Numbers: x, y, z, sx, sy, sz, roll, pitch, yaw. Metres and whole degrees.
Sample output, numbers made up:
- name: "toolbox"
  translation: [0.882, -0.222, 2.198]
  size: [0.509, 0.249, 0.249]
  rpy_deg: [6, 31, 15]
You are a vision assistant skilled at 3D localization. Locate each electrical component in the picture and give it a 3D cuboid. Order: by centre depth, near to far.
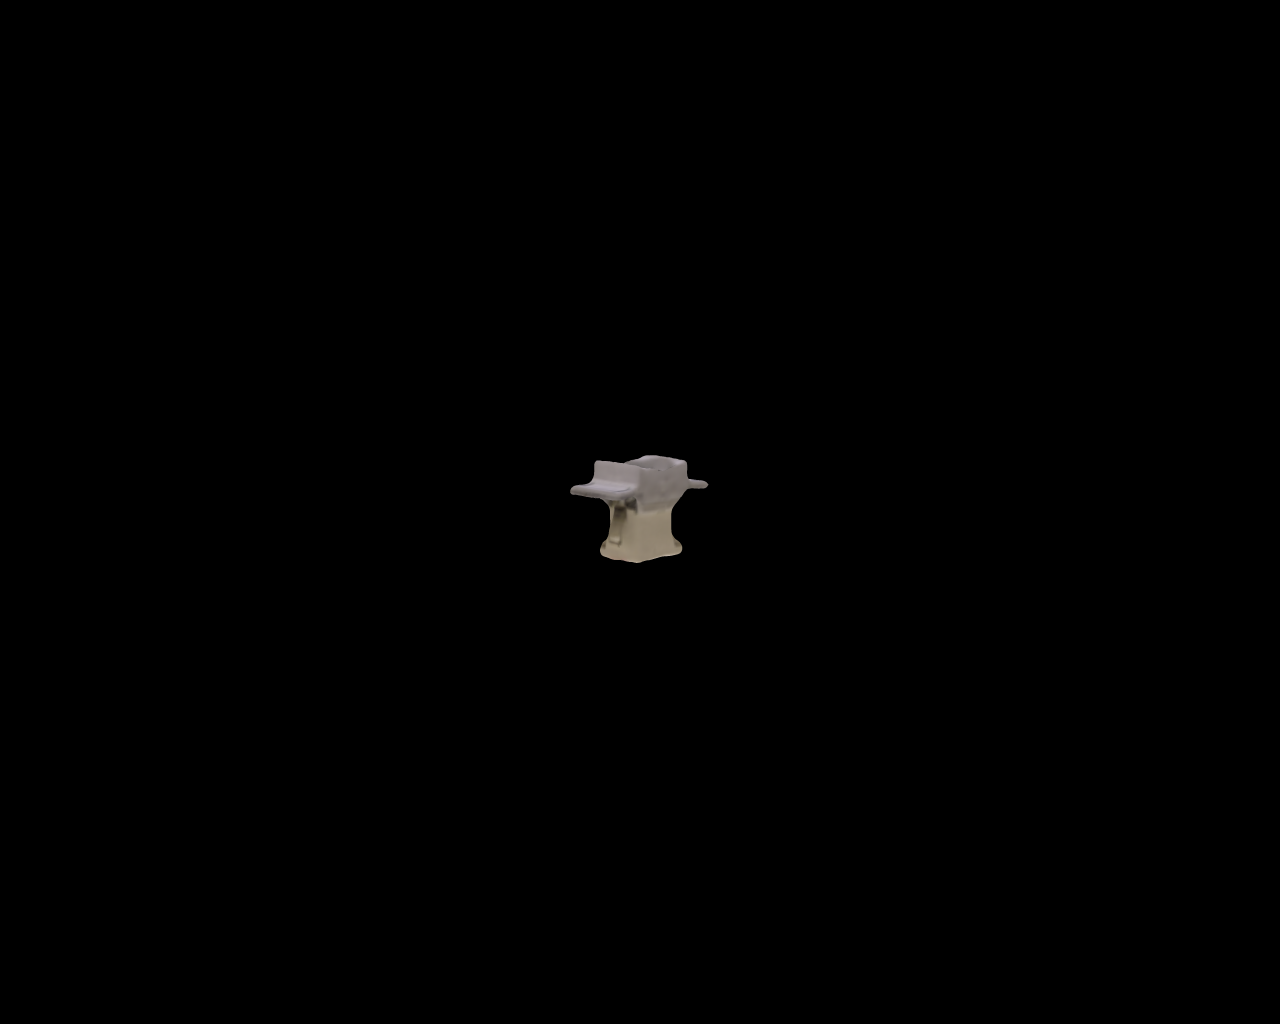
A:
- name: "electrical component"
  translation: [0.001, -0.003, 0.650]
  size: [0.081, 0.063, 0.042]
  rpy_deg: [-8, 12, -43]
